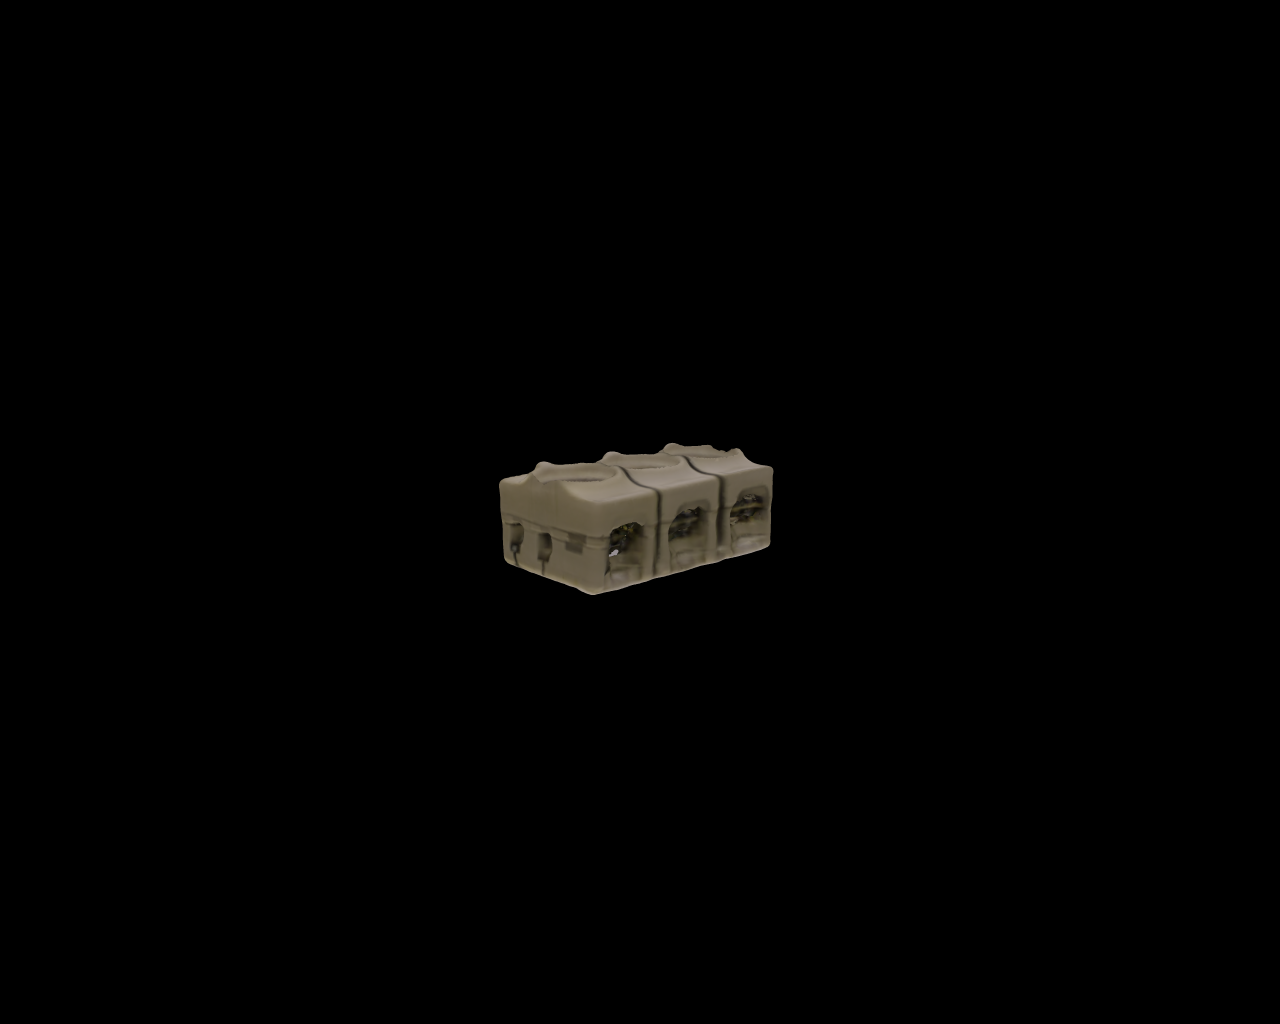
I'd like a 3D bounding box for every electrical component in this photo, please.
[{"bbox_3d":[0.001,-0.003,0.650,0.150,0.061,0.089,-11,17,-42],"label":"electrical component"}]
